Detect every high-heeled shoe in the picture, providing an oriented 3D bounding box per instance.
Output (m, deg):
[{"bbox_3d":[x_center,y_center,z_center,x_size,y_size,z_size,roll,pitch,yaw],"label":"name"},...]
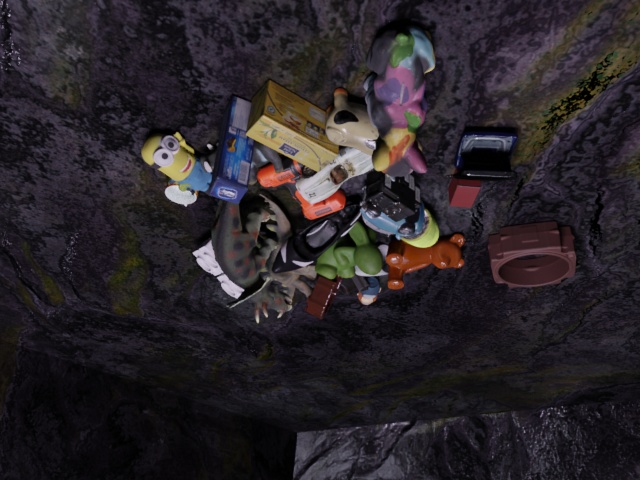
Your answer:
[{"bbox_3d":[-0.003,-0.004,1.265,0.086,0.249,0.145,50,160,-8],"label":"high-heeled shoe"}]

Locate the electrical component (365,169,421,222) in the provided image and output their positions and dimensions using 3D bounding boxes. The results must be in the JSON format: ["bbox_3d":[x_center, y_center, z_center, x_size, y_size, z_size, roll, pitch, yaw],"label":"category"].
[{"bbox_3d":[0.158,-0.108,1.144,0.134,0.115,0.058,30,143,-33],"label":"electrical component"}]

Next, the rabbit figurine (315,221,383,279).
[{"bbox_3d":[0.093,0.032,1.350,0.170,0.159,0.121,11,177,42],"label":"rabbit figurine"}]

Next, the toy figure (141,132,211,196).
[{"bbox_3d":[-0.302,-0.159,1.164,0.089,0.082,0.180,-14,147,33],"label":"toy figure"}]

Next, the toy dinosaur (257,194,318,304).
[{"bbox_3d":[-0.096,0.042,1.448,0.199,0.105,0.470,9,141,1],"label":"toy dinosaur"}]

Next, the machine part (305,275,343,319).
[{"bbox_3d":[0.020,0.133,1.509,0.056,0.179,0.179,26,150,9],"label":"machine part"}]

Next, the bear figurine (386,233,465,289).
[{"bbox_3d":[0.273,0.050,1.377,0.196,0.132,0.120,4,127,12],"label":"bear figurine"}]

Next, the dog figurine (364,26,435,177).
[{"bbox_3d":[0.131,-0.211,0.877,0.108,0.219,0.191,3,150,-2],"label":"dog figurine"}]

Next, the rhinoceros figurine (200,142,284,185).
[{"bbox_3d":[-0.161,-0.174,1.122,0.190,0.073,0.112,-11,146,25],"label":"rhinoceros figurine"}]

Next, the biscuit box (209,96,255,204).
[{"bbox_3d":[-0.159,-0.169,1.003,0.059,0.203,0.063,17,148,-21],"label":"biscuit box"}]

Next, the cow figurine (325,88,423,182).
[{"bbox_3d":[0.103,-0.191,1.003,0.195,0.127,0.085,17,150,-14],"label":"cow figurine"}]

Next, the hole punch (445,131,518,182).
[{"bbox_3d":[0.329,-0.162,1.073,0.142,0.092,0.116,0,179,3],"label":"hole punch"}]

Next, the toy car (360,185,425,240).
[{"bbox_3d":[0.153,-0.059,1.231,0.161,0.109,0.103,18,148,-17],"label":"toy car"}]

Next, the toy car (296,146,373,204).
[{"bbox_3d":[0.044,-0.148,1.092,0.202,0.056,0.073,-32,142,5],"label":"toy car"}]

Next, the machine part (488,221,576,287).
[{"bbox_3d":[0.538,0.043,1.366,0.201,0.087,0.201,-7,148,19],"label":"machine part"}]

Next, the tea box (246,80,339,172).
[{"bbox_3d":[-0.048,-0.213,1.017,0.169,0.098,0.068,24,143,-26],"label":"tea box"}]

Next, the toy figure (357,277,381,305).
[{"bbox_3d":[0.147,0.162,1.653,0.064,0.058,0.154,30,154,12],"label":"toy figure"}]

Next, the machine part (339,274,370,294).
[{"bbox_3d":[0.098,0.125,1.592,0.084,0.039,0.139,54,150,1],"label":"machine part"}]

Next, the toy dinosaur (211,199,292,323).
[{"bbox_3d":[-0.190,0.024,1.261,0.131,0.192,0.404,-4,132,22],"label":"toy dinosaur"}]

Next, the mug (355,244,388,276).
[{"bbox_3d":[0.134,0.065,1.459,0.109,0.081,0.107,-4,167,-41],"label":"mug"}]
